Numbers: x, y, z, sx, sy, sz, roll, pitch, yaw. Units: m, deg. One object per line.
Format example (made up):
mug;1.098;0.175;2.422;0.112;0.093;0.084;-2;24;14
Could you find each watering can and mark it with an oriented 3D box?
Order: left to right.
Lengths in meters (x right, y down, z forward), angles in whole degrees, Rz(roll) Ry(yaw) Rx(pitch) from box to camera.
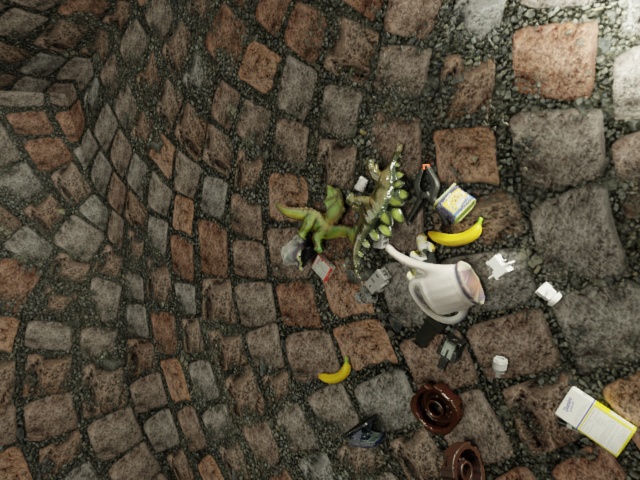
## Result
watering can;0.368;0.126;1.606;0.222;0.106;0.344;-25;110;35

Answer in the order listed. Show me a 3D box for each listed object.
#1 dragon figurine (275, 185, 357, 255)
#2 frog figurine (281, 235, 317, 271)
dragon figurine;0.006;-0.099;1.972;0.415;0.122;0.240;44;106;26
frog figurine;-0.106;0.040;2.062;0.161;0.121;0.138;23;86;44
